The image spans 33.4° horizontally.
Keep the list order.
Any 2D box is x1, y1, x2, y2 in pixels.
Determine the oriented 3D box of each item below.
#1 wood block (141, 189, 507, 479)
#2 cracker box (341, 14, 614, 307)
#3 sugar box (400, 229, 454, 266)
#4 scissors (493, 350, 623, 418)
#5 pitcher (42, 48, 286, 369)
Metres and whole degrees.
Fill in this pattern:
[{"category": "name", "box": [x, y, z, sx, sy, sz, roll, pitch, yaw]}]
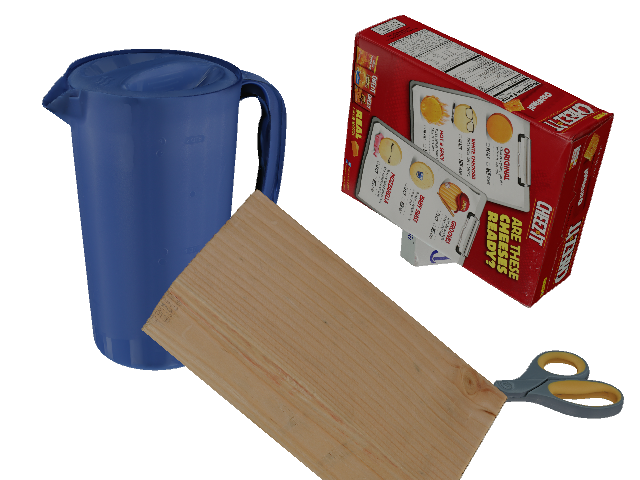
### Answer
[{"category": "wood block", "box": [0.001, 0.078, 0.681, 0.206, 0.090, 0.090, 40, -33, -1]}, {"category": "cracker box", "box": [0.120, -0.070, 0.883, 0.214, 0.164, 0.072, 33, 46, 31]}, {"category": "sugar box", "box": [0.188, -0.023, 1.305, 0.176, 0.093, 0.048, -7, 23, -21]}, {"category": "scissors", "box": [0.166, 0.122, 0.943, 0.201, 0.016, 0.096, 7, 27, -5]}, {"category": "pitcher", "box": [-0.120, -0.025, 0.853, 0.149, 0.243, 0.144, 12, 27, 18]}]
